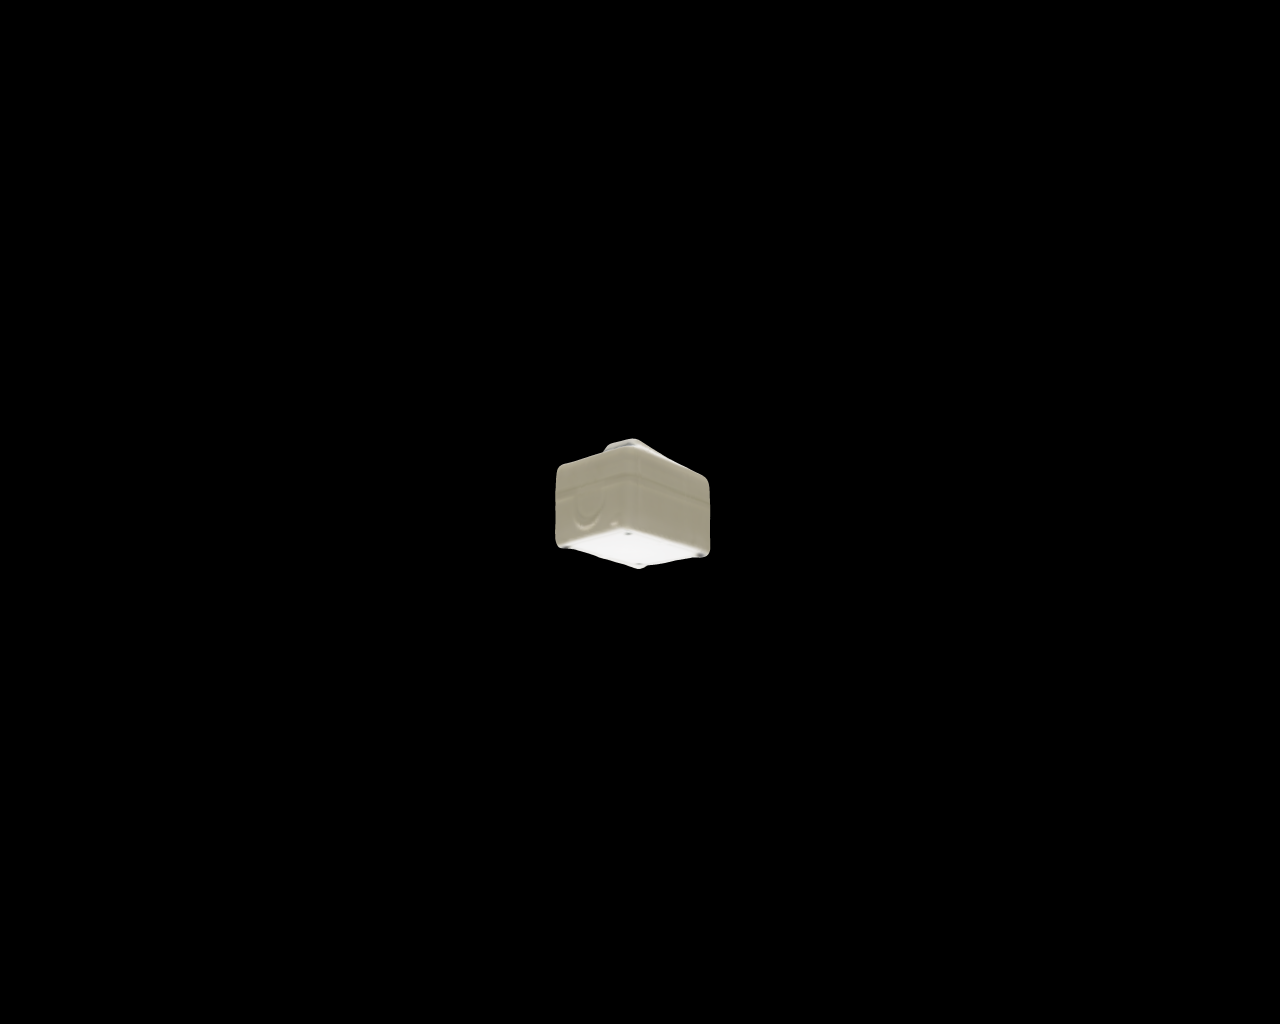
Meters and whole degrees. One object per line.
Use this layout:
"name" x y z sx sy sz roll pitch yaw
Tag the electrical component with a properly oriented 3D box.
"electrical component" 0.001 -0.003 0.650 0.061 0.061 0.096 -14 -22 38
